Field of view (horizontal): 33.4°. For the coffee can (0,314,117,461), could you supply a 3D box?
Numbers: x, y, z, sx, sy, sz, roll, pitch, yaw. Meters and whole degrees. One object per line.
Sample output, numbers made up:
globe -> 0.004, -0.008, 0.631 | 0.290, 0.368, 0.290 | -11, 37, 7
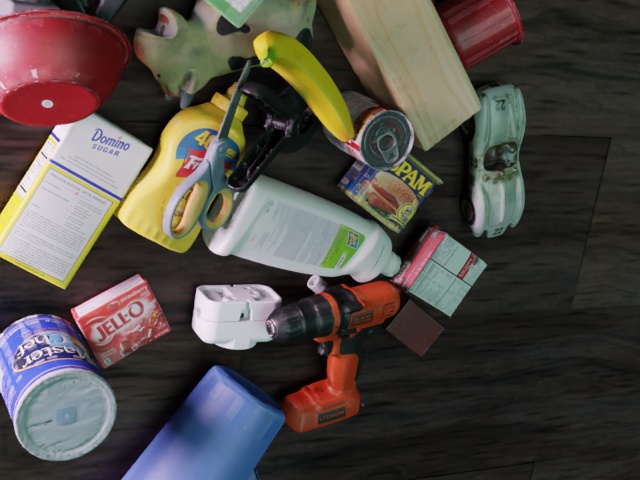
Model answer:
coffee can -> -0.282, 0.152, 1.123 | 0.102, 0.140, 0.103 | -10, 115, -23

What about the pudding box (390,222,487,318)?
pudding box -> 0.151, 0.039, 1.348 | 0.113, 0.039, 0.090 | 32, 95, -45

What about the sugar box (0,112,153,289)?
sugar box -> -0.261, -0.047, 1.109 | 0.093, 0.048, 0.176 | 32, 90, -34

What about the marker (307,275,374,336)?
marker -> 0.028, 0.083, 1.327 | 0.020, 0.020, 0.121 | -49, 124, -2

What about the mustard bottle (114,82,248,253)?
mustard bottle -> -0.134, -0.085, 1.149 | 0.096, 0.058, 0.191 | 30, 94, -40

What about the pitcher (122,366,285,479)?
pitcher -> -0.142, 0.279, 1.258 | 0.243, 0.145, 0.149 | -54, 157, -2

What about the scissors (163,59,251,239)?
scissors -> -0.098, -0.086, 1.121 | 0.202, 0.016, 0.096 | -59, 147, 6

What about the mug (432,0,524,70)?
mug -> 0.167, -0.256, 1.224 | 0.081, 0.093, 0.117 | -31, 91, -7

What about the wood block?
wood block -> 0.087, -0.214, 1.191 | 0.090, 0.091, 0.206 | -38, 122, -9

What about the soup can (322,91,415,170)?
soup can -> 0.052, -0.125, 1.202 | 0.068, 0.102, 0.068 | -10, 115, -24

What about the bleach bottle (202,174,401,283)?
bleach bottle -> -0.008, 0.002, 1.250 | 0.250, 0.068, 0.103 | 22, 105, -35

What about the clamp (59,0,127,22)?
clamp -> -0.207, -0.296, 1.014 | 0.164, 0.036, 0.210 | -1, 117, 1

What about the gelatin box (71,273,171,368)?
gelatin box -> -0.222, 0.091, 1.194 | 0.089, 0.030, 0.073 | -29, 121, -14

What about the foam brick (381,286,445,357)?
foam brick -> 0.110, 0.102, 1.356 | 0.078, 0.053, 0.051 | 39, 90, -34

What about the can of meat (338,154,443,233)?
can of meat -> 0.082, -0.068, 1.270 | 0.102, 0.057, 0.084 | 36, 94, -33

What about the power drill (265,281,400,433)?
power drill -> 0.003, 0.141, 1.282 | 0.184, 0.057, 0.188 | -10, 129, -33

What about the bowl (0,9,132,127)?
bowl -> -0.255, -0.151, 1.002 | 0.161, 0.162, 0.055 | 1, 68, -28

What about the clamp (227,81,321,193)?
clamp -> -0.045, -0.116, 1.147 | 0.171, 0.039, 0.120 | -18, 133, -58

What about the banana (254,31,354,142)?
banana -> -0.020, -0.164, 1.090 | 0.037, 0.069, 0.197 | -15, 156, 24
